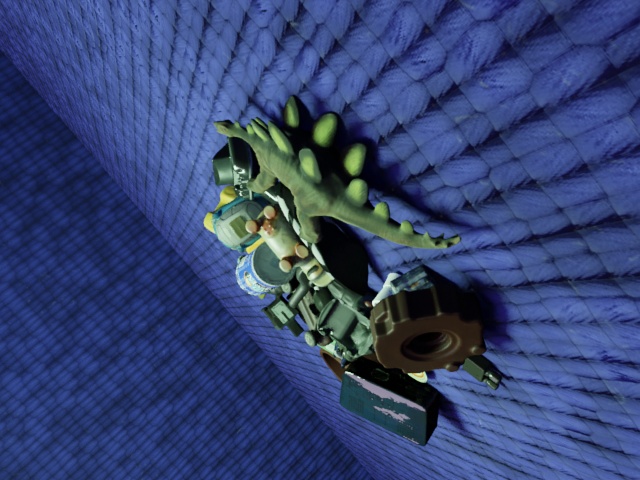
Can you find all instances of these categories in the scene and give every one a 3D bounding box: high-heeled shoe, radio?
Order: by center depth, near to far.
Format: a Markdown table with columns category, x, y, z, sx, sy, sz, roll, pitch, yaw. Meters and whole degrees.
| category | x | y | z | sx | sy | sz | roll | pitch | yaw |
| --- | --- | --- | --- | --- | --- | --- | --- | --- | --- |
| high-heeled shoe | -0.002 | -0.003 | 0.996 | 0.145 | 0.086 | 0.248 | 19 | 140 | 57 |
| radio | 0.160 | 0.371 | 1.257 | 0.230 | 0.073 | 0.130 | 18 | 125 | 28 |

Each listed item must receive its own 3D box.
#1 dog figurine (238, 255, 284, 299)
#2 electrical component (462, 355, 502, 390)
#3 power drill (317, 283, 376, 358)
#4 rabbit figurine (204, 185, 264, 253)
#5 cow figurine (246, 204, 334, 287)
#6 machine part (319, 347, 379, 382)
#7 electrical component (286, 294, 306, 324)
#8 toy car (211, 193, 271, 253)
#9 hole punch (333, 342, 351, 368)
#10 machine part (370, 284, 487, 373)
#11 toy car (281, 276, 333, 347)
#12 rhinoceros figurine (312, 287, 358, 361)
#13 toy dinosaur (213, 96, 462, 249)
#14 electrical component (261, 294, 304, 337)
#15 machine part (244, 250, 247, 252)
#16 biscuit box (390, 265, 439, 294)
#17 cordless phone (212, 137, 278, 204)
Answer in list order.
| category | x | y | z | sx | sy | sz | roll | pitch | yaw |
| --- | --- | --- | --- | --- | --- | --- | --- | --- | --- |
| dog figurine | -0.128 | 0.101 | 1.432 | 0.192 | 0.108 | 0.219 | 36 | 160 | 21 |
| electrical component | 0.268 | 0.216 | 0.921 | 0.094 | 0.021 | 0.063 | 37 | 159 | 28 |
| power drill | 0.071 | 0.146 | 1.014 | 0.232 | 0.086 | 0.207 | 36 | -173 | 21 |
| rabbit figurine | -0.165 | -0.025 | 1.268 | 0.173 | 0.122 | 0.162 | 20 | 154 | 19 |
| cow figurine | -0.043 | 0.013 | 1.045 | 0.195 | 0.085 | 0.127 | 47 | -161 | -1 |
| machine part | 0.094 | 0.338 | 1.446 | 0.201 | 0.087 | 0.201 | 43 | 160 | 11 |
| electrical component | -0.018 | 0.189 | 1.445 | 0.114 | 0.058 | 0.134 | 54 | 161 | -22 |
| toy car | -0.161 | -0.036 | 1.144 | 0.109 | 0.162 | 0.103 | 55 | -162 | -14 |
| hole punch | 0.074 | 0.224 | 1.233 | 0.092 | 0.116 | 0.142 | 52 | 162 | 15 |
| machine part | 0.159 | 0.137 | 0.797 | 0.179 | 0.179 | 0.056 | 68 | -166 | -46 |
| toy car | -0.020 | 0.154 | 1.271 | 0.053 | 0.089 | 0.202 | -34 | 78 | 55 |
| rhinoceros figurine | 0.046 | 0.170 | 1.124 | 0.112 | 0.073 | 0.190 | 33 | -161 | -42 |
| toy dinosaur | 0.000 | -0.088 | 0.794 | 0.472 | 0.105 | 0.198 | 34 | 153 | 25 |
| electrical component | -0.094 | 0.207 | 1.448 | 0.119 | 0.075 | 0.048 | 46 | 162 | -3 |
| machine part | -0.198 | 0.026 | 1.549 | 0.139 | 0.039 | 0.084 | 17 | 149 | 54 |
| biscuit box | 0.170 | 0.131 | 0.889 | 0.059 | 0.063 | 0.202 | 56 | 172 | 44 |
| cordless phone | -0.113 | -0.115 | 1.051 | 0.184 | 0.089 | 0.146 | 34 | 159 | 7 |
